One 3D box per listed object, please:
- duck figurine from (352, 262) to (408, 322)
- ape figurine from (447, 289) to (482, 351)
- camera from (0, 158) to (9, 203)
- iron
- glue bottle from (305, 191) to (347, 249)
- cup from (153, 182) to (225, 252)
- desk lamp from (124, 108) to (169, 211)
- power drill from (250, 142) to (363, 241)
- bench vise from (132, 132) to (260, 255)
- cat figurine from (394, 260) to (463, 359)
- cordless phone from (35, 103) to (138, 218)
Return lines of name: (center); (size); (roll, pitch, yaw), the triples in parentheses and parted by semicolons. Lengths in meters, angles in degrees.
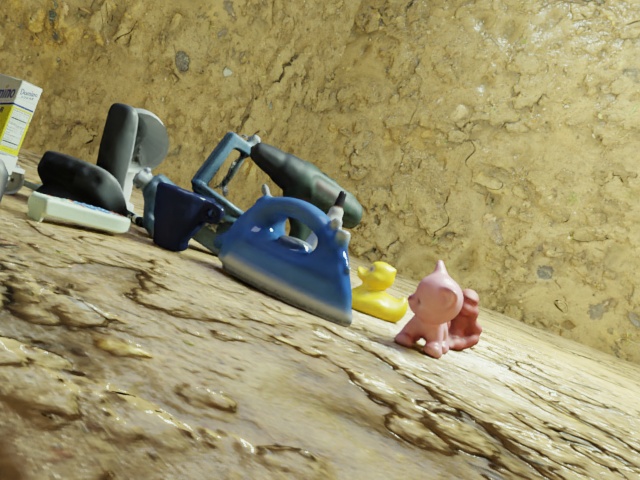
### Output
duck figurine: (0.097, 0.080, 0.928); (0.104, 0.086, 0.078); (20, 2, 18)
ape figurine: (0.210, 0.117, 0.860); (0.078, 0.092, 0.076); (19, 1, -1)
camera: (-0.308, -0.054, 0.419); (0.144, 0.101, 0.136); (18, 2, -33)
iron: (-0.030, 0.010, 0.797); (0.257, 0.141, 0.119); (20, 2, 42)
glue bottle: (0.008, 0.003, 0.915); (0.078, 0.173, 0.037); (18, 2, -33)
cup: (-0.202, -0.026, 0.861); (0.117, 0.095, 0.092); (20, 2, 22)
desk lamp: (-0.402, -0.166, 1.152); (0.118, 0.213, 0.202); (18, 2, -37)
power drill: (-0.043, -0.035, 0.989); (0.230, 0.208, 0.075); (18, 2, -27)
bench vise: (-0.190, -0.091, 0.954); (0.208, 0.220, 0.121); (18, 2, -41)
cat figurine: (0.148, 0.086, 0.736); (0.067, 0.118, 0.128); (19, 2, 17)
cordless phone: (-0.347, -0.125, 0.873); (0.147, 0.185, 0.094); (19, 2, 18)
